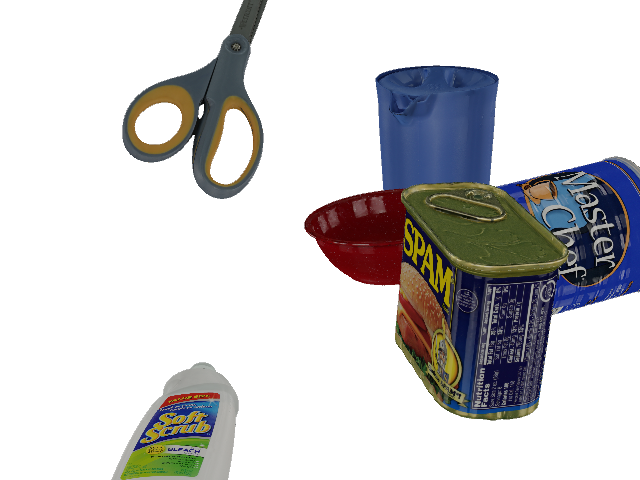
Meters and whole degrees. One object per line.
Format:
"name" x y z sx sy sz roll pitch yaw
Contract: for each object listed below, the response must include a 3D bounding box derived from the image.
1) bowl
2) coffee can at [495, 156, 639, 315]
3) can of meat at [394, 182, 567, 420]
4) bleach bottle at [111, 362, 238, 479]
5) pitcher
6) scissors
"bowl" 0.068 0.000 0.996 0.162 0.055 0.162 -7 18 2
"coffee can" 0.165 0.003 0.778 0.140 0.103 0.103 -14 3 -14
"can of meat" 0.074 0.028 0.526 0.057 0.084 0.102 -4 25 -14
"bleach bottle" -0.131 0.184 0.976 0.102 0.068 0.251 -1 22 1
"pitcher" 0.136 -0.073 1.206 0.149 0.243 0.145 -5 22 -9
"scissors" -0.075 -0.118 0.688 0.096 0.202 0.016 5 -27 -10
